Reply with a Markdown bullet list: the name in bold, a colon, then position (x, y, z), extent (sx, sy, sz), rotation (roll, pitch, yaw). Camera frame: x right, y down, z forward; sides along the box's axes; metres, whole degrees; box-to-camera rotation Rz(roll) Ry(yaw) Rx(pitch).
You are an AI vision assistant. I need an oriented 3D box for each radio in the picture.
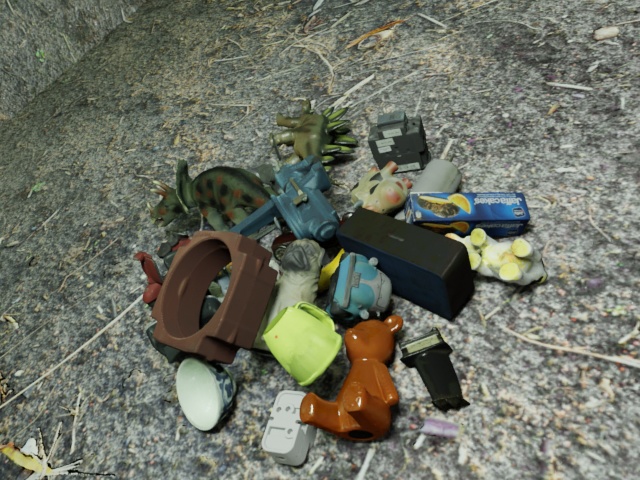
- **radio**: position (0.143, 0.037, 0.908), extent (0.230, 0.131, 0.073), rotation (25, 63, 43)

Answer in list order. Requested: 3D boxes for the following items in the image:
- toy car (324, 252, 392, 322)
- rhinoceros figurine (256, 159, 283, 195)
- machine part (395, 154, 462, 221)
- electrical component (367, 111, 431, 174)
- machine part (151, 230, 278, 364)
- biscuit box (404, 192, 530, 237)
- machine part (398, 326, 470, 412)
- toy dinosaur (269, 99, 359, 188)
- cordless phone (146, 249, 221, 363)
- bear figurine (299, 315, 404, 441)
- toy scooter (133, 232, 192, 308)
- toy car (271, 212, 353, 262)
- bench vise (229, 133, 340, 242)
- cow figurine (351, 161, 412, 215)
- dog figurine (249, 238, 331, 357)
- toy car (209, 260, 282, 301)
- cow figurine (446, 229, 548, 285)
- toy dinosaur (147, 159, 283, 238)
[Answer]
- **toy car**: position (0.067, 0.092, 0.901), extent (0.103, 0.161, 0.109), rotation (13, 68, -2)
- **rhinoceros figurine**: position (-0.071, -0.112, 1.189), extent (0.073, 0.112, 0.191), rotation (-45, 49, -14)
- **machine part**: position (0.205, -0.072, 1.026), extent (0.079, 0.079, 0.243), rotation (12, 56, 36)
- **electrical component**: position (0.167, -0.207, 1.138), extent (0.115, 0.134, 0.058), rotation (-6, 46, 20)
- **machine part**: position (-0.174, 0.091, 0.881), extent (0.202, 0.087, 0.201), rotation (3, 68, 46)
- **biscuit box**: position (0.252, -0.043, 0.927), extent (0.203, 0.062, 0.059), rotation (-1, 60, -2)
- **machine part**: position (0.171, 0.194, 0.807), extent (0.084, 0.039, 0.139), rotation (-20, 40, -3)
- **toy dinosaur**: position (-0.015, -0.235, 1.273), extent (0.199, 0.104, 0.472), rotation (-16, 38, 11)
- **cordless phone**: position (-0.268, 0.120, 1.002), extent (0.147, 0.184, 0.089), rotation (-27, 5, -2)
- **bear figurine**: position (0.059, 0.189, 0.805), extent (0.120, 0.131, 0.196), rotation (-21, 45, 35)
- **toy scooter**: position (-0.326, 0.047, 1.147), extent (0.075, 0.135, 0.184), rotation (13, 54, 39)
- **toy car**: position (-0.002, -0.003, 1.086), extent (0.202, 0.053, 0.089), rotation (-13, 23, 14)
- **bench vise**: position (-0.079, -0.053, 1.002), extent (0.241, 0.128, 0.224), rotation (-33, 61, -1)
- **cow figurine**: position (0.111, -0.086, 1.041), extent (0.127, 0.085, 0.195), rotation (-45, 12, -8)
- **dog figurine**: position (-0.065, 0.100, 0.933), extent (0.172, 0.121, 0.190), rotation (-11, 57, 40)
- **toy car**: position (-0.171, 0.097, 1.072), extent (0.202, 0.056, 0.073), rotation (-18, 42, 11)
- **cow figurine**: position (0.281, 0.029, 0.881), extent (0.168, 0.098, 0.068), rotation (18, 86, 50)
- **toy dinosaur**: position (-0.203, -0.099, 1.163), extent (0.405, 0.192, 0.131), rotation (-6, 44, 37)
